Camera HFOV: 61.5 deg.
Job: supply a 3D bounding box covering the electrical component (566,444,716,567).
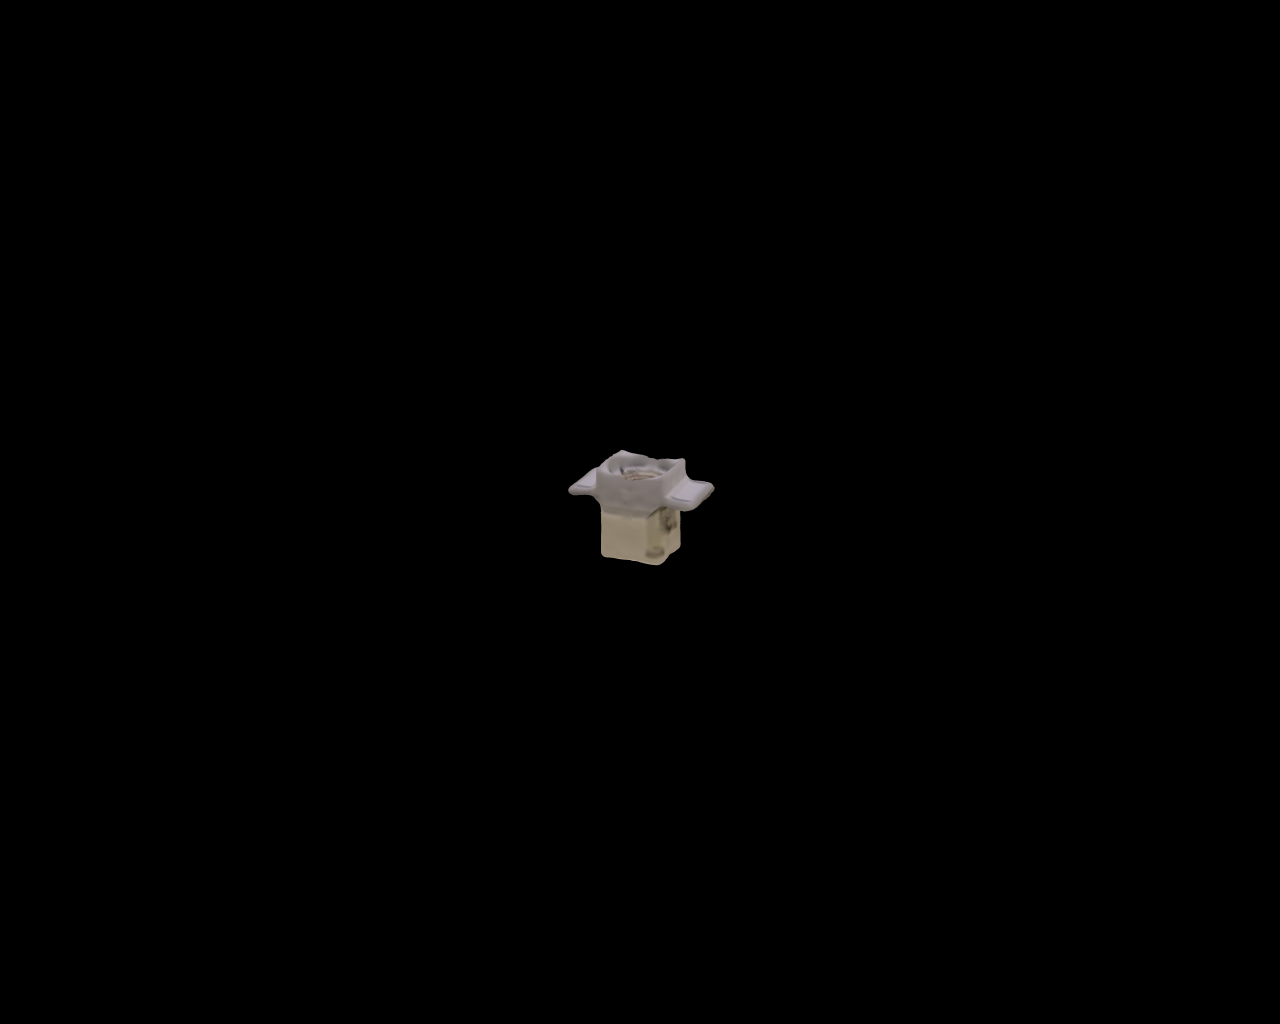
[{"bbox_3d":[0.001,-0.003,0.650,0.081,0.063,0.042,10,24,22],"label":"electrical component"}]
